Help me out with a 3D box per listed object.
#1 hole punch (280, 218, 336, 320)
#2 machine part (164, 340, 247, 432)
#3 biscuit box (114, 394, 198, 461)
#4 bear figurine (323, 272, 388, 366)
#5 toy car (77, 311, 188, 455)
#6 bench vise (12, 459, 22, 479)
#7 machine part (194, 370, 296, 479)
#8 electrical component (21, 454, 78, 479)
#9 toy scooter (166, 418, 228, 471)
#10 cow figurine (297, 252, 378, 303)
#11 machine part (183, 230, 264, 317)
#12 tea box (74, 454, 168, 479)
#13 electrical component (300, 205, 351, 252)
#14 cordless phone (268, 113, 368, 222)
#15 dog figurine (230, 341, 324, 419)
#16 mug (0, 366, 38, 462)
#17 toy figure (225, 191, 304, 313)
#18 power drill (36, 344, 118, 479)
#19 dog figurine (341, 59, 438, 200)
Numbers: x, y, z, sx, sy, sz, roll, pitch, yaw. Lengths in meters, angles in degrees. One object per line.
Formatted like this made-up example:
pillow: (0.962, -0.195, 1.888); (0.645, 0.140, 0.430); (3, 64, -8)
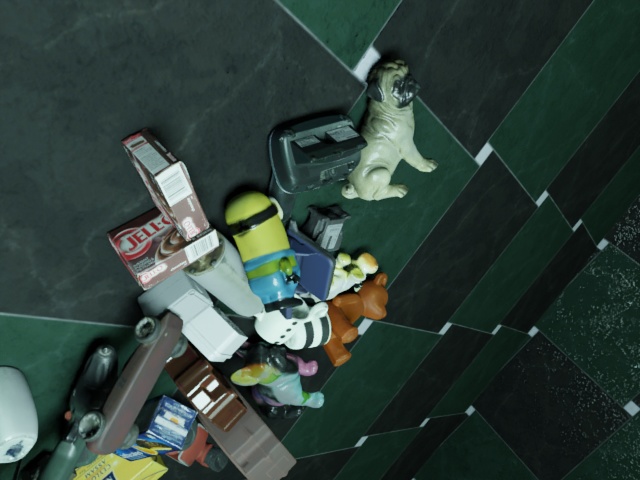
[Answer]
hole punch: (-0.048, 0.054, 0.890); (0.092, 0.116, 0.142); (-31, 145, -34)
machine part: (-0.190, 0.224, 0.864); (0.056, 0.180, 0.179); (-42, 146, -15)
biscuit box: (-0.268, 0.293, 0.826); (0.062, 0.059, 0.203); (36, 139, -21)
bear figurine: (0.084, 0.159, 1.138); (0.196, 0.132, 0.120); (-16, 139, -30)
toy car: (-0.253, 0.190, 0.732); (0.202, 0.053, 0.089); (-65, 151, -17)
bench vise: (-0.495, 0.447, 0.752); (0.224, 0.129, 0.240); (-29, 109, -14)
machine part: (-0.147, 0.359, 1.011); (0.087, 0.202, 0.200); (-39, 146, -15)
electrical component: (-0.430, 0.372, 0.854); (0.102, 0.045, 0.078); (-46, 135, -3)
toy scooter: (-0.259, 0.357, 0.978); (0.075, 0.135, 0.183); (-58, 135, -30)
cow figurine: (0.037, 0.077, 1.048); (0.167, 0.068, 0.098); (-10, 147, -38)
machine part: (-0.141, 0.053, 0.824); (0.079, 0.079, 0.243); (-44, 146, -5)
tea box: (-0.362, 0.406, 0.917); (0.169, 0.098, 0.068); (-39, 146, -16)
electrical component: (-0.002, -0.003, 0.949); (0.075, 0.048, 0.119); (-4, 126, -45)
cordless phone: (-0.015, -0.097, 0.829); (0.146, 0.089, 0.184); (-22, 150, -32)
dog figurine: (-0.107, 0.268, 1.050); (0.191, 0.108, 0.219); (-30, 137, 30)
mug: (-0.407, 0.220, 0.670); (0.081, 0.107, 0.109); (-48, 148, -2)
toy figure: (-0.079, 0.016, 0.778); (0.082, 0.180, 0.089); (-16, 174, 9)
power drill: (-0.353, 0.282, 0.747); (0.086, 0.207, 0.231); (19, 127, -9)
dog figurine: (0.086, -0.170, 0.850); (0.172, 0.121, 0.190); (-42, 132, -15)
